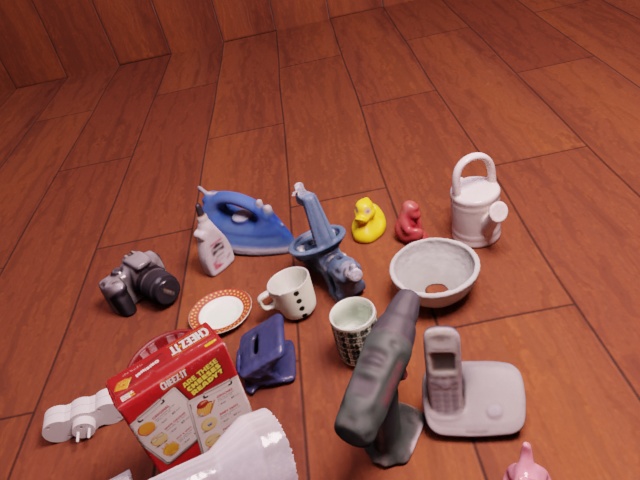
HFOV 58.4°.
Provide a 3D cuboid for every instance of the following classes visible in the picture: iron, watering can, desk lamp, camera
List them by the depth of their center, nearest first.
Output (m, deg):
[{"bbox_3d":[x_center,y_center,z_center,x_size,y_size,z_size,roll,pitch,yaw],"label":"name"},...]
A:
[{"bbox_3d":[-0.119,0.335,0.719,0.203,0.214,0.117,-28,39,-18],"label":"desk lamp"},{"bbox_3d":[0.317,-0.084,1.151,0.101,0.194,0.172,-33,41,-25],"label":"watering can"},{"bbox_3d":[-0.375,0.091,1.217,0.136,0.101,0.143,21,49,38],"label":"camera"},{"bbox_3d":[-0.169,-0.052,1.306,0.257,0.142,0.119,9,42,27],"label":"iron"}]

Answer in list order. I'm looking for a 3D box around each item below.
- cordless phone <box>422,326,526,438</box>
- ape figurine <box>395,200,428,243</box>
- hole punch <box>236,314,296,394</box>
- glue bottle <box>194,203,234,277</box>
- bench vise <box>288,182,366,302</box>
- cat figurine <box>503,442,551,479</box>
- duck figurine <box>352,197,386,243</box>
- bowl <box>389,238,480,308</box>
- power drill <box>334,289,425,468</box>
[{"bbox_3d":[0.217,0.196,0.821,0.147,0.185,0.094,-6,37,10],"label":"cordless phone"},{"bbox_3d":[0.194,-0.042,1.220,0.076,0.092,0.078,6,41,24],"label":"ape figurine"},{"bbox_3d":[-0.099,0.196,1.000,0.101,0.091,0.108,-12,37,2],"label":"hole punch"},{"bbox_3d":[-0.240,-0.007,1.242,0.037,0.173,0.078,15,45,33],"label":"glue bottle"},{"bbox_3d":[0.018,-0.003,1.116,0.206,0.220,0.122,20,48,37],"label":"bench vise"},{"bbox_3d":[0.259,0.315,0.708,0.067,0.118,0.128,-1,38,17],"label":"cat figurine"},{"bbox_3d":[0.104,-0.055,1.271,0.077,0.086,0.105,6,41,24],"label":"duck figurine"},{"bbox_3d":[0.216,0.073,1.076,0.167,0.075,0.167,-9,37,7],"label":"bowl"},{"bbox_3d":[0.097,0.213,0.817,0.075,0.209,0.230,9,42,27],"label":"power drill"}]
